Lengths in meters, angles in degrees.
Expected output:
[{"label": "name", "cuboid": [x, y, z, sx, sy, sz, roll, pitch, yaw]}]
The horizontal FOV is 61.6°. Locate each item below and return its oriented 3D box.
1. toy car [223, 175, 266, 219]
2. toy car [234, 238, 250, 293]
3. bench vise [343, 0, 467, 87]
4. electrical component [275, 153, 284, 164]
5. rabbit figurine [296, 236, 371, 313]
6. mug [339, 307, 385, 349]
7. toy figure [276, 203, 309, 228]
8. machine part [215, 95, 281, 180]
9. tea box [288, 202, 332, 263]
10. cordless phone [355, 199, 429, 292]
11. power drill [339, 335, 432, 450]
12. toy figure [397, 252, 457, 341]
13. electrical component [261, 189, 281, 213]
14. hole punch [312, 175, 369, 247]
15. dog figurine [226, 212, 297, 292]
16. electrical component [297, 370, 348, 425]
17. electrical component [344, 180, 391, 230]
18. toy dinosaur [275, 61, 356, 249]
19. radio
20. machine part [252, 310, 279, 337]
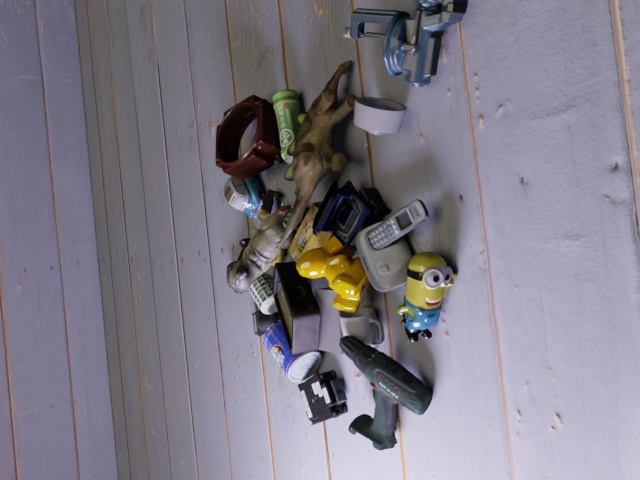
[{"label": "toy car", "cuboid": [-0.231, -0.138, 1.585, 0.109, 0.103, 0.162, -54, 52, 41]}, {"label": "toy car", "cuboid": [-0.232, 0.078, 1.647, 0.202, 0.053, 0.089, -61, 39, 41]}, {"label": "bench vise", "cuboid": [0.150, -0.417, 1.039, 0.241, 0.129, 0.223, 18, 129, 30]}, {"label": "electrical component", "cuboid": [-0.122, -0.257, 1.497, 0.094, 0.021, 0.063, 56, 133, 33]}, {"label": "rabbit figurine", "cuboid": [0.033, 0.059, 1.216, 0.173, 0.121, 0.162, 16, 65, 22]}, {"label": "mug", "cuboid": [0.103, 0.214, 1.223, 0.110, 0.081, 0.107, -2, 102, 40]}, {"label": "toy figure", "cuboid": [-0.076, -0.066, 1.430, 0.155, 0.058, 0.064, 10, 92, 52]}, {"label": "machine part", "cuboid": [-0.202, -0.283, 1.493, 0.201, 0.087, 0.201, -18, 64, 39]}, {"label": "tea box", "cuboid": [-0.003, -0.004, 1.329, 0.098, 0.068, 0.169, 53, 131, 26]}, {"label": "cordless phone", "cuboid": [0.170, 0.012, 1.107, 0.184, 0.088, 0.146, -39, 63, 42]}, {"label": "power drill", "cuboid": [0.123, 0.338, 1.176, 0.232, 0.086, 0.207, 25, 113, 28]}, {"label": "toy figure", "cuboid": [0.204, 0.111, 1.069, 0.089, 0.082, 0.180, 28, 122, 32]}, {"label": "electrical component", "cuboid": [-0.141, -0.089, 1.506, 0.078, 0.045, 0.102, 97, -175, -79]}, {"label": "hole punch", "cuboid": [0.043, -0.058, 1.184, 0.116, 0.092, 0.142, -93, 25, -66]}, {"label": "dog figurine", "cuboid": [-0.148, 0.034, 1.359, 0.121, 0.190, 0.172, 31, 137, -3]}, {"label": "electrical component", "cuboid": [0.012, 0.399, 1.367, 0.134, 0.058, 0.115, -38, 66, 46]}, {"label": "electrical component", "cuboid": [0.098, -0.082, 1.213, 0.119, 0.048, 0.074, 57, 133, 32]}, {"label": "toy dinosaur", "cuboid": [-0.017, -0.197, 1.261, 0.471, 0.105, 0.199, -70, 18, 0]}, {"label": "radio", "cuboid": [-0.062, 0.162, 1.355, 0.230, 0.073, 0.131, -117, 25, -51]}, {"label": "machine part", "cuboid": [-0.161, 0.240, 1.588, 0.139, 0.039, 0.084, -25, 66, 52]}]
